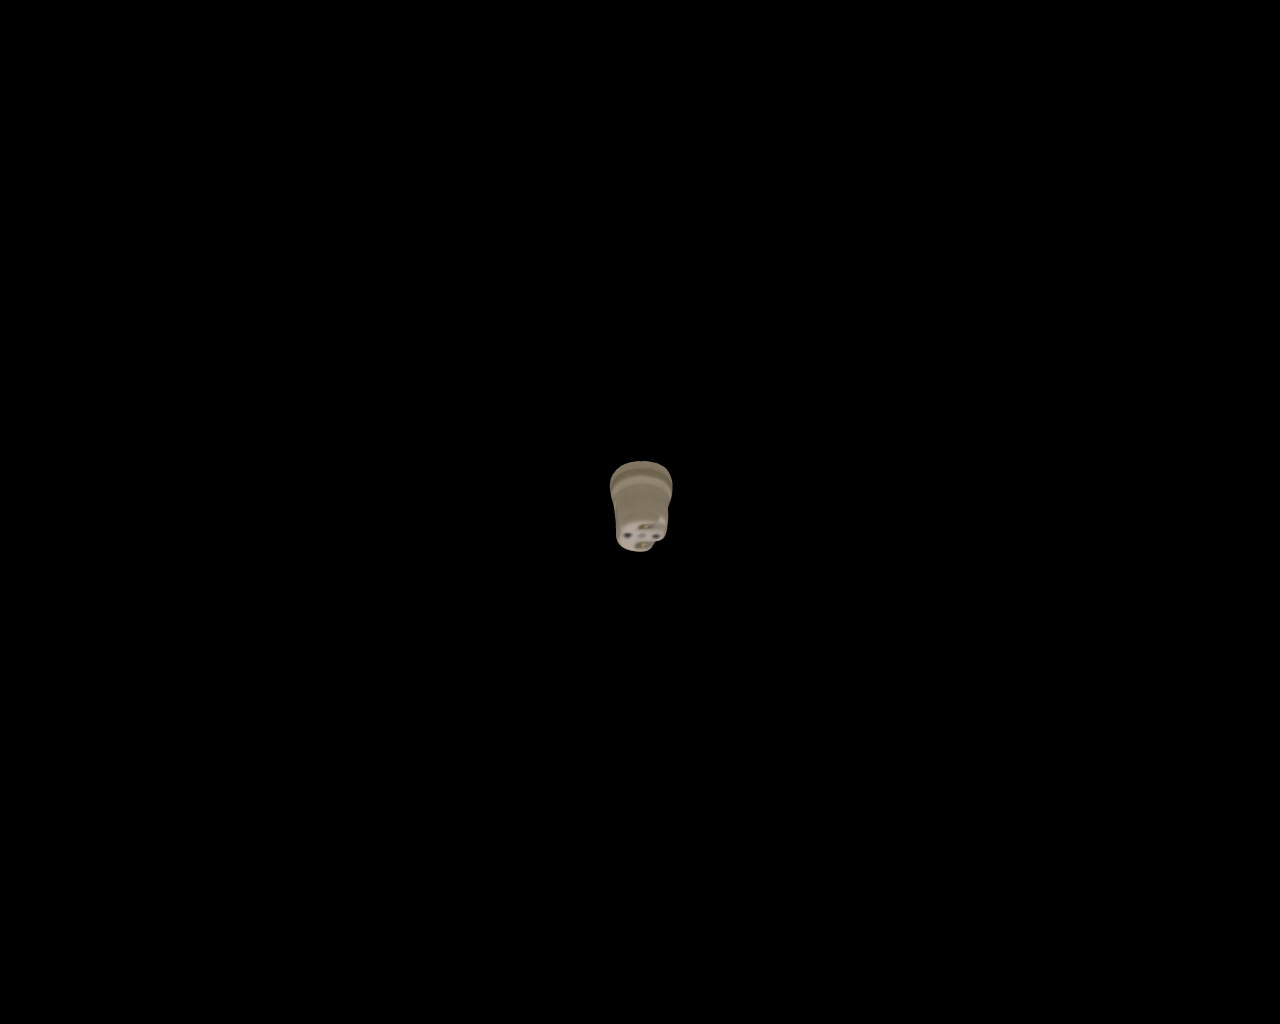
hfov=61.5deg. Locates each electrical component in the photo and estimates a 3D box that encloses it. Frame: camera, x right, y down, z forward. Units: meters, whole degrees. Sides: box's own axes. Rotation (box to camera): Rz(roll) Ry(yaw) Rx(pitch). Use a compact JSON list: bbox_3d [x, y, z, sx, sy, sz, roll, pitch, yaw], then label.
[{"bbox_3d":[0.001,-0.003,0.650,0.040,0.046,0.040,0,-40,0],"label":"electrical component"}]
